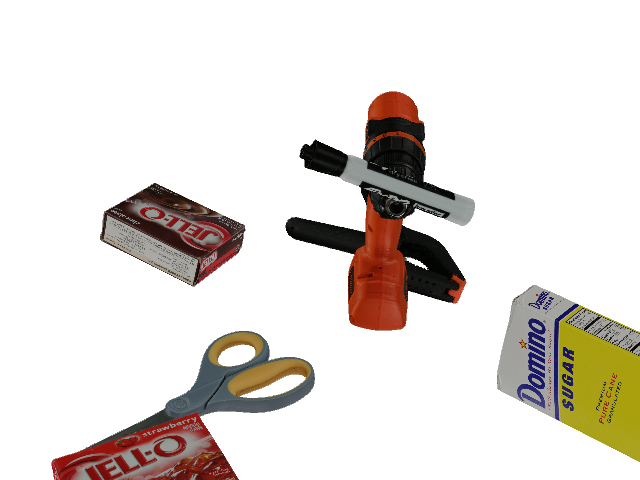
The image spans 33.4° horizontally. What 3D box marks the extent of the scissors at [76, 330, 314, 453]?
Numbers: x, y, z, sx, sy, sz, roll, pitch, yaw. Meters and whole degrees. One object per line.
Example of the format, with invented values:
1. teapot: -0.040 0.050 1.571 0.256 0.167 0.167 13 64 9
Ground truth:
1. scissors: -0.103 0.112 0.788 0.201 0.016 0.096 -11 34 -21

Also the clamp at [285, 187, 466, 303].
1. clamp: 0.073 0.007 1.241 0.164 0.036 0.210 -24 53 -40

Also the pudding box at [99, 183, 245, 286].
1. pudding box: -0.144 -0.007 1.046 0.113 0.039 0.089 23 28 16

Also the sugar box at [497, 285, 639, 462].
1. sugar box: 0.230 0.114 0.859 0.176 0.093 0.048 23 33 30

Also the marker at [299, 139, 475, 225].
1. marker: 0.043 -0.037 0.685 0.121 0.020 0.020 19 -6 -17

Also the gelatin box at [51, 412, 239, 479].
1. gelatin box: -0.095 0.136 0.585 0.089 0.030 0.073 -15 28 -20

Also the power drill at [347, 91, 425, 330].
1. power drill: 0.059 -0.016 0.936 0.057 0.188 0.184 7 32 1
